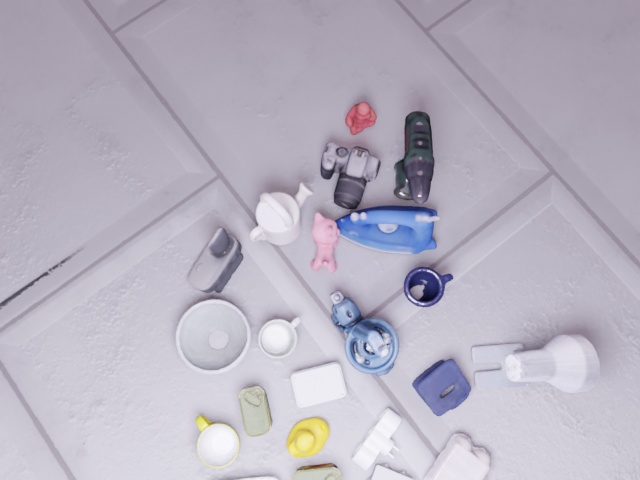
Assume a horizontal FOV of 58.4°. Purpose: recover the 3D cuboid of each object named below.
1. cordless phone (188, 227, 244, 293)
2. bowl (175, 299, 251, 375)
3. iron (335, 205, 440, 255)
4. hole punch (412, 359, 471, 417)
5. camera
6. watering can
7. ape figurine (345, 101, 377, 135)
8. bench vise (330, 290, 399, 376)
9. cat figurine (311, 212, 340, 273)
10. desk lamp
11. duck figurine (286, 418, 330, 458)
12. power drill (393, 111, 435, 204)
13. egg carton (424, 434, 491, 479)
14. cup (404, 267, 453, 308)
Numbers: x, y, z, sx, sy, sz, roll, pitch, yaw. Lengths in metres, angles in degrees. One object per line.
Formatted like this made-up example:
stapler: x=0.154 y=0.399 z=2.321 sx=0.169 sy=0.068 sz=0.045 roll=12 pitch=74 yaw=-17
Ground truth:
cordless phone: x=-0.244 y=0.040 z=1.282 sx=0.094 sy=0.185 sz=0.148 roll=27 pitch=78 yaw=6
bowl: x=-0.236 y=0.221 z=1.295 sx=0.167 sy=0.075 sz=0.167 roll=0 pitch=76 yaw=0
iron: x=0.150 y=-0.040 z=1.327 sx=0.258 sy=0.141 sz=0.119 roll=3 pitch=76 yaw=0
hole punch: x=0.275 y=0.326 z=1.265 sx=0.109 sy=0.091 sz=0.101 roll=-37 pitch=79 yaw=-8
camera: x=0.063 y=-0.153 z=1.374 sx=0.143 sy=0.101 sz=0.137 roll=16 pitch=77 yaw=4
watering can: x=-0.091 y=-0.065 z=1.304 sx=0.101 sy=0.194 sz=0.173 roll=26 pitch=78 yaw=6
ape figurine: x=0.103 y=-0.311 z=1.417 sx=0.077 sy=0.092 sz=0.076 roll=10 pitch=77 yaw=2
bench vise: x=0.083 y=0.204 z=1.227 sx=0.207 sy=0.220 sz=0.121 roll=36 pitch=79 yaw=8
cat figurine: x=0.012 y=0.005 z=1.327 sx=0.067 sy=0.118 sz=0.128 roll=2 pitch=76 yaw=0
desk lamp: x=0.450 y=0.269 z=1.217 sx=0.203 sy=0.213 sz=0.118 roll=-5 pitch=76 yaw=-1
duck figurine: x=-0.027 y=0.431 z=1.240 sx=0.104 sy=0.086 sz=0.077 roll=-34 pitch=79 yaw=-8
power drill: x=0.219 y=-0.168 z=1.323 sx=0.075 sy=0.208 sz=0.230 roll=1 pitch=76 yaw=0
egg carton: x=0.296 y=0.501 z=1.234 sx=0.107 sy=0.069 sz=0.150 roll=35 pitch=79 yaw=8
cup: x=0.244 y=0.109 z=1.315 sx=0.118 sy=0.095 sz=0.091 roll=-21 pitch=77 yaw=-5
